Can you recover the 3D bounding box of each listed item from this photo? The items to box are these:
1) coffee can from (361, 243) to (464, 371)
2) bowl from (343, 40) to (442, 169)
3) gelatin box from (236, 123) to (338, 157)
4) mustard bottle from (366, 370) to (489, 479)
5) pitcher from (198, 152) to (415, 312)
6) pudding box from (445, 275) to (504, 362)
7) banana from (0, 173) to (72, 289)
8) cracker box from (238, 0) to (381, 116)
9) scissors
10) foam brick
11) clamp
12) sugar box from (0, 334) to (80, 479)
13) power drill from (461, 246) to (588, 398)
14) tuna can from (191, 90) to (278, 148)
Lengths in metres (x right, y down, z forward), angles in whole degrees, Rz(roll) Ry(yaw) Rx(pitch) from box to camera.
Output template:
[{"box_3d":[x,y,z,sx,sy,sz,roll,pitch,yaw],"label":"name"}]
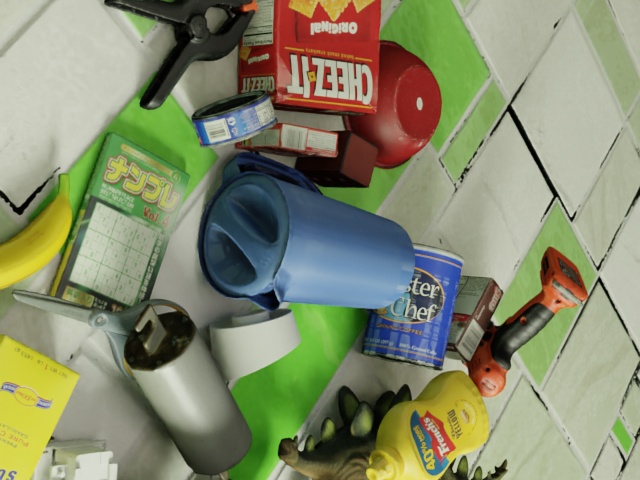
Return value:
[{"box_3d":[0.113,0.081,1.307,0.102,0.103,0.140,20,78,-44],"label":"coffee can"},{"box_3d":[0.101,-0.168,1.315,0.161,0.055,0.162,-4,95,-45],"label":"bowl"},{"box_3d":[-0.035,-0.108,1.169,0.089,0.073,0.030,5,90,-46],"label":"gelatin box"},{"box_3d":[0.118,0.228,1.232,0.191,0.058,0.096,-25,97,-44],"label":"mustard bottle"},{"box_3d":[-0.008,0.001,1.176,0.242,0.145,0.149,13,95,-48],"label":"pitcher"},{"box_3d":[0.173,0.098,1.377,0.039,0.090,0.113,51,59,-32],"label":"pudding box"},{"box_3d":[-0.291,0.011,0.949,0.197,0.037,0.069,-35,98,-40],"label":"banana"},{"box_3d":[-0.007,-0.251,1.190,0.163,0.072,0.214,-1,94,-44],"label":"cracker box"},{"box_3d":[-0.212,0.093,1.027,0.201,0.016,0.096,3,106,-43],"label":"scissors"},{"box_3d":[0.018,-0.092,1.221,0.052,0.078,0.051,24,76,-41],"label":"foam brick"},{"box_3d":[-0.139,-0.222,1.084,0.171,0.039,0.120,-41,125,-32],"label":"clamp"},{"box_3d":[-0.293,0.179,0.947,0.093,0.048,0.176,37,66,-40],"label":"sugar box"},{"box_3d":[0.255,0.099,1.370,0.057,0.184,0.188,35,109,-10],"label":"power drill"},{"box_3d":[-0.089,-0.126,1.105,0.086,0.086,0.034,-33,112,-39],"label":"tuna can"}]
